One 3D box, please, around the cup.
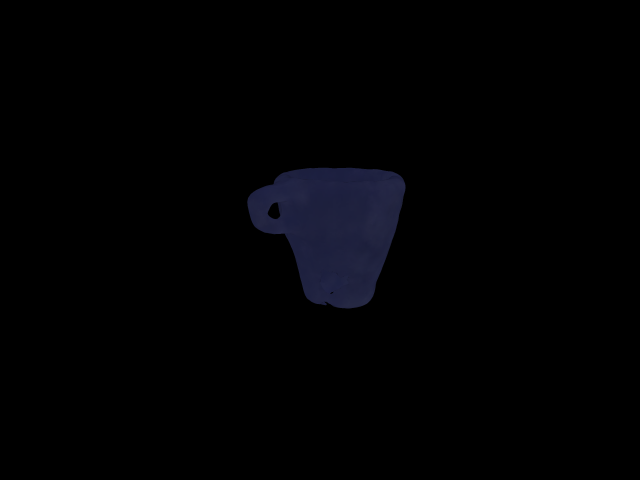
[{"bbox_3d":[0.004,0.001,0.400,0.118,0.095,0.091,-11,17,-37],"label":"cup"}]
